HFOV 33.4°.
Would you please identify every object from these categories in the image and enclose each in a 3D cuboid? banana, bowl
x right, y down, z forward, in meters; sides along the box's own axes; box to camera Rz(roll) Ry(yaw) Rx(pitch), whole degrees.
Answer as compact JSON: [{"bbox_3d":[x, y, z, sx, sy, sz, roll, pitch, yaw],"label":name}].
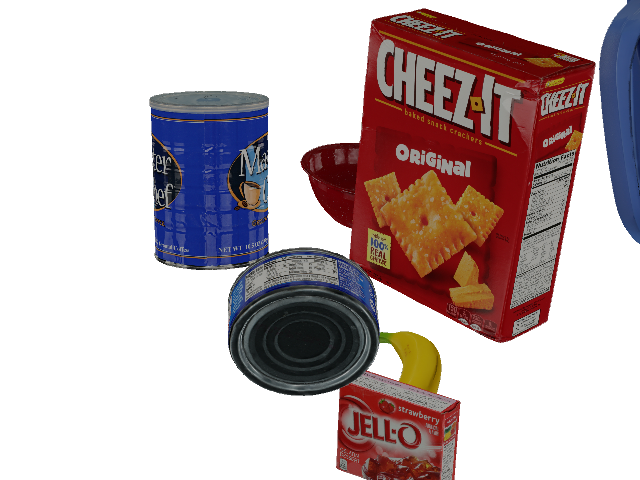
[{"bbox_3d":[0.082,0.137,1.018,0.070,0.037,0.197,-23,19,16],"label":"banana"},{"bbox_3d":[0.057,-0.050,1.107,0.162,0.055,0.162,6,23,-3],"label":"bowl"}]

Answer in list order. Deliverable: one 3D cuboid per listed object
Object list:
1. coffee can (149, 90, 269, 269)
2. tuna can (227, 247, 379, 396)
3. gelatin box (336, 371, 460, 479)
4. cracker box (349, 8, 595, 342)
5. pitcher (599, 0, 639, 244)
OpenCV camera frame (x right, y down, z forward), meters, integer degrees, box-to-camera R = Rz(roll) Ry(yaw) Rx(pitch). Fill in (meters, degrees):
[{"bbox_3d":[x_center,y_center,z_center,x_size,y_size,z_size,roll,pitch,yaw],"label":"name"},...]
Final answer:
[{"bbox_3d":[-0.096,-0.055,0.932,0.103,0.140,0.103,0,14,0],"label":"coffee can"},{"bbox_3d":[-0.009,0.047,0.598,0.086,0.086,0.034,0,39,-3],"label":"tuna can"},{"bbox_3d":[0.054,0.141,0.769,0.089,0.073,0.030,14,21,33],"label":"gelatin box"},{"bbox_3d":[0.106,-0.051,0.816,0.071,0.214,0.164,-21,36,-39],"label":"cracker box"},{"bbox_3d":[0.239,-0.045,0.607,0.149,0.243,0.145,-4,22,15],"label":"pitcher"}]
